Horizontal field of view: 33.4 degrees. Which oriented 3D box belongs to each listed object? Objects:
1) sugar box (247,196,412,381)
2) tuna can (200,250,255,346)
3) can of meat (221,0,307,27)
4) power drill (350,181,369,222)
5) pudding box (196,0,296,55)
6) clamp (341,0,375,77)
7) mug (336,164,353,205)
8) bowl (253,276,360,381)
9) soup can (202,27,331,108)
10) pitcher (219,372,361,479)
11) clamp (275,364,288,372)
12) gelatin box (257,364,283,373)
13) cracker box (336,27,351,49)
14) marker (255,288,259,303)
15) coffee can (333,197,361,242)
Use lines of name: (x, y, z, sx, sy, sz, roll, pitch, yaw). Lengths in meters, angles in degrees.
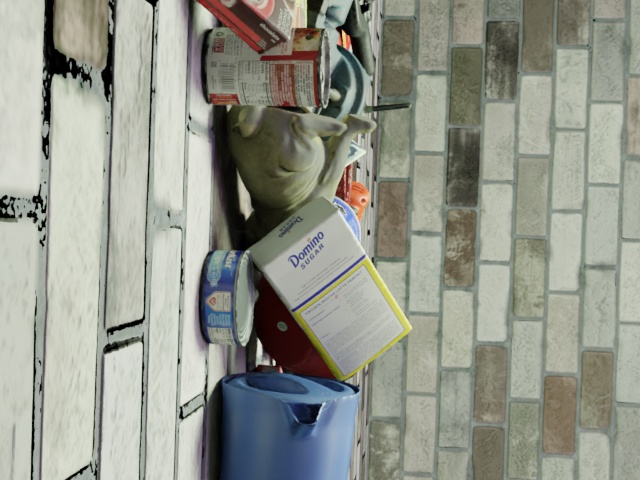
sugar box: (0.012, 0.049, 1.038, 0.176, 0.093, 0.048, 58, -7, -33)
tuna can: (-0.082, 0.051, 0.952, 0.086, 0.034, 0.086, 2, 90, -83)
can of meat: (-0.049, -0.199, 0.987, 0.083, 0.057, 0.102, -46, 140, -64)
power drill: (0.009, 0.031, 1.509, 0.187, 0.057, 0.185, -76, -173, -47)
pudding box: (-0.060, -0.221, 0.869, 0.090, 0.039, 0.113, 37, 45, -38)
clamp: (0.046, -0.287, 1.304, 0.171, 0.039, 0.120, 65, 22, -68)
mug: (-0.003, -0.099, 1.371, 0.093, 0.081, 0.117, -70, 161, -68)
bowl: (-0.021, 0.084, 1.144, 0.055, 0.162, 0.162, -17, 113, -44)
soup can: (-0.045, -0.148, 0.916, 0.068, 0.102, 0.068, 2, 90, -83)
pitcher: (-0.039, 0.250, 1.031, 0.149, 0.145, 0.243, 1, 95, -59)
clamp: (-0.041, 0.118, 1.305, 0.210, 0.036, 0.164, 80, 13, -70)
gelatin box: (-0.056, 0.194, 1.223, 0.089, 0.030, 0.073, 80, 14, -58)
cracker box: (0.002, -0.294, 1.388, 0.213, 0.072, 0.164, -80, 168, -48)
marker: (-0.078, 0.071, 1.050, 0.121, 0.020, 0.020, -66, 157, -73)
coffee can: (-0.008, 0.002, 1.266, 0.140, 0.103, 0.103, -45, 137, -80)
